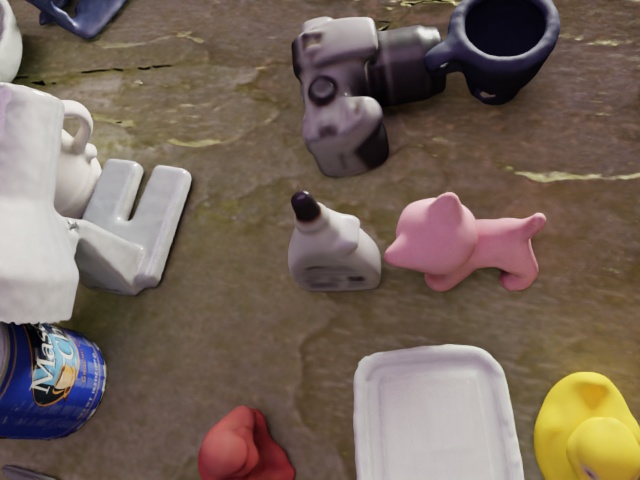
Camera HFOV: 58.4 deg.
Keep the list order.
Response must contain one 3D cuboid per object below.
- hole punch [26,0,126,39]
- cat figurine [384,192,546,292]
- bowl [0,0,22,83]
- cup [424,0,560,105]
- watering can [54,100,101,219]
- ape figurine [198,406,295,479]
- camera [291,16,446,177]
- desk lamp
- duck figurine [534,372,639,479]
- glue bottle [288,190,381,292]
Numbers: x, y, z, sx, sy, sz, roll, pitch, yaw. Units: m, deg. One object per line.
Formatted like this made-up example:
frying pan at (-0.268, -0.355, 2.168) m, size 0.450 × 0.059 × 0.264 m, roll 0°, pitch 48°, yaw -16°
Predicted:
hole punch at (-0.290, -0.304, 0.658) m, size 0.101 × 0.091 × 0.109 m, roll 28°, pitch 77°, yaw 19°
cat figurine at (0.116, -0.002, 0.459) m, size 0.127 × 0.118 × 0.067 m, roll -5°, pitch 69°, yaw 9°
bowl at (-0.406, -0.205, 0.652) m, size 0.167 × 0.075 × 0.167 m, roll -3°, pitch 70°, yaw 9°
cup at (0.151, -0.162, 0.524) m, size 0.117 × 0.095 × 0.091 m, roll -23°, pitch 68°, yaw 1°
watering can at (-0.301, -0.083, 0.524) m, size 0.100 × 0.194 × 0.173 m, roll 41°, pitch 82°, yaw 21°
ape figurine at (-0.064, 0.168, 0.443) m, size 0.076 × 0.092 × 0.078 m, roll 0°, pitch 70°, yaw 11°
camera at (0.048, -0.149, 0.535) m, size 0.136 × 0.101 × 0.143 m, roll -9°, pitch 69°, yaw 7°
desk lamp at (-0.219, -0.016, 0.474) m, size 0.117 × 0.214 × 0.203 m, roll 9°, pitch 72°, yaw 14°
duck figurine at (0.198, 0.145, 0.408) m, size 0.077 × 0.086 × 0.104 m, roll 3°, pitch 71°, yaw 12°
glue bottle at (0.004, 0.002, 0.448) m, size 0.078 × 0.173 × 0.037 m, roll -1°, pitch 70°, yaw 10°
